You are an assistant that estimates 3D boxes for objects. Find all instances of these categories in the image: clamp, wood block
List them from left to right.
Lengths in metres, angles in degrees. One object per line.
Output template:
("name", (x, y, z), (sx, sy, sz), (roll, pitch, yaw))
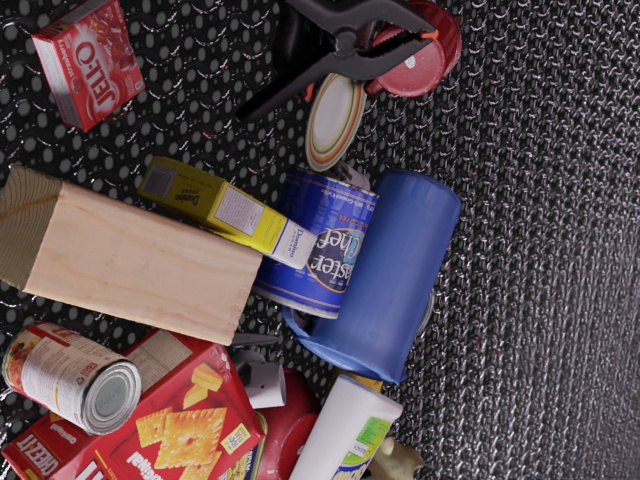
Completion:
("wood block", (-0.162, 0.015, 0.888), (0.205, 0.091, 0.090), (21, 88, -42))
("clamp", (-0.009, -0.228, 1.069), (0.120, 0.039, 0.171), (-32, 138, -34))
("clamp", (0.012, -0.188, 1.037), (0.209, 0.036, 0.165), (-3, 126, -22))

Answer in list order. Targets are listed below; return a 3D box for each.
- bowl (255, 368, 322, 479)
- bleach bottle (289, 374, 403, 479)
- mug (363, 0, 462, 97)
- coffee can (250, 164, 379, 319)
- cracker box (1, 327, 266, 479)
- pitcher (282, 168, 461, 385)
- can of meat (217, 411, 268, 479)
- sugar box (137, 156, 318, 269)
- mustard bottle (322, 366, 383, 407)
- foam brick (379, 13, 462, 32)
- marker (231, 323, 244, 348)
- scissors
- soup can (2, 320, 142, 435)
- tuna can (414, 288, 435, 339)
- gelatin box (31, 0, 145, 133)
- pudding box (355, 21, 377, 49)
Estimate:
("bowl", (-0.042, 0.235, 1.260), (0.161, 0.055, 0.162), (-31, 131, -43))
("bleach bottle", (0.003, 0.285, 1.243), (0.251, 0.068, 0.102), (-62, 148, -6))
("mug", (0.091, -0.195, 1.141), (0.093, 0.117, 0.081), (50, 27, -10))
("coffee can", (-0.007, 0.001, 1.137), (0.102, 0.103, 0.140), (16, 93, -57))
("cracker box", (-0.166, 0.192, 1.007), (0.213, 0.072, 0.164), (-39, 137, -22))
("pitcher", (0.067, 0.037, 1.258), (0.242, 0.145, 0.149), (-66, 159, -12))
("can of meat", (-0.111, 0.235, 1.156), (0.083, 0.058, 0.102), (0, 107, -53))
("sugar box", (-0.085, -0.023, 1.021), (0.176, 0.093, 0.048), (35, 79, -56))
("mustard bottle", (0.032, 0.224, 1.356), (0.096, 0.058, 0.191), (18, 93, -67))
("foam brick", (0.113, -0.233, 1.209), (0.052, 0.078, 0.051), (-26, 126, -49))
("marker", (-0.103, 0.071, 1.112), (0.020, 0.020, 0.121), (-52, 143, -26))
("scissors", (-0.120, 0.119, 1.090), (0.201, 0.016, 0.096), (29, 80, -48))
("soup can", (-0.210, 0.116, 0.905), (0.068, 0.102, 0.068), (-32, 131, -45))
("tuna can", (0.117, 0.090, 1.431), (0.085, 0.034, 0.086), (-31, 131, -44))
("gelatin box", (-0.186, -0.143, 0.866), (0.073, 0.030, 0.089), (-44, 139, -33))
("pudding box", (0.045, -0.251, 1.105), (0.090, 0.039, 0.113), (-61, 166, -79))
